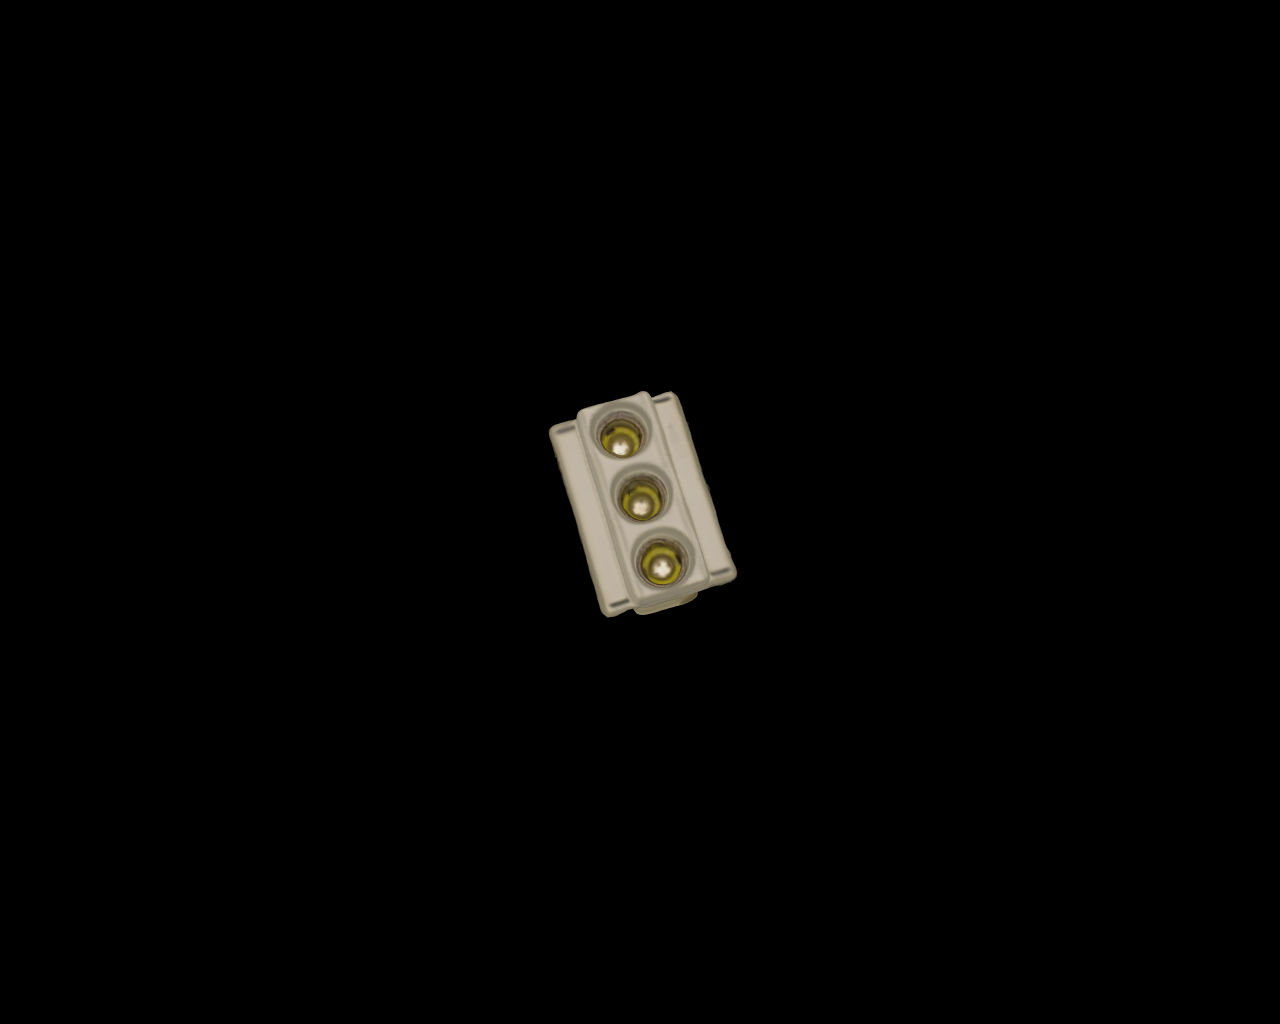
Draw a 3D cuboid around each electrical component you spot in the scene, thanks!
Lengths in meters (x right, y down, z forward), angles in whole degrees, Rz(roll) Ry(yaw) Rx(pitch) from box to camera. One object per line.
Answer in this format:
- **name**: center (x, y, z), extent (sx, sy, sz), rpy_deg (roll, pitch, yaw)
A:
- **electrical component**: center (0.001, -0.003, 0.650), extent (0.079, 0.121, 0.063), rpy_deg (-17, -15, -5)
